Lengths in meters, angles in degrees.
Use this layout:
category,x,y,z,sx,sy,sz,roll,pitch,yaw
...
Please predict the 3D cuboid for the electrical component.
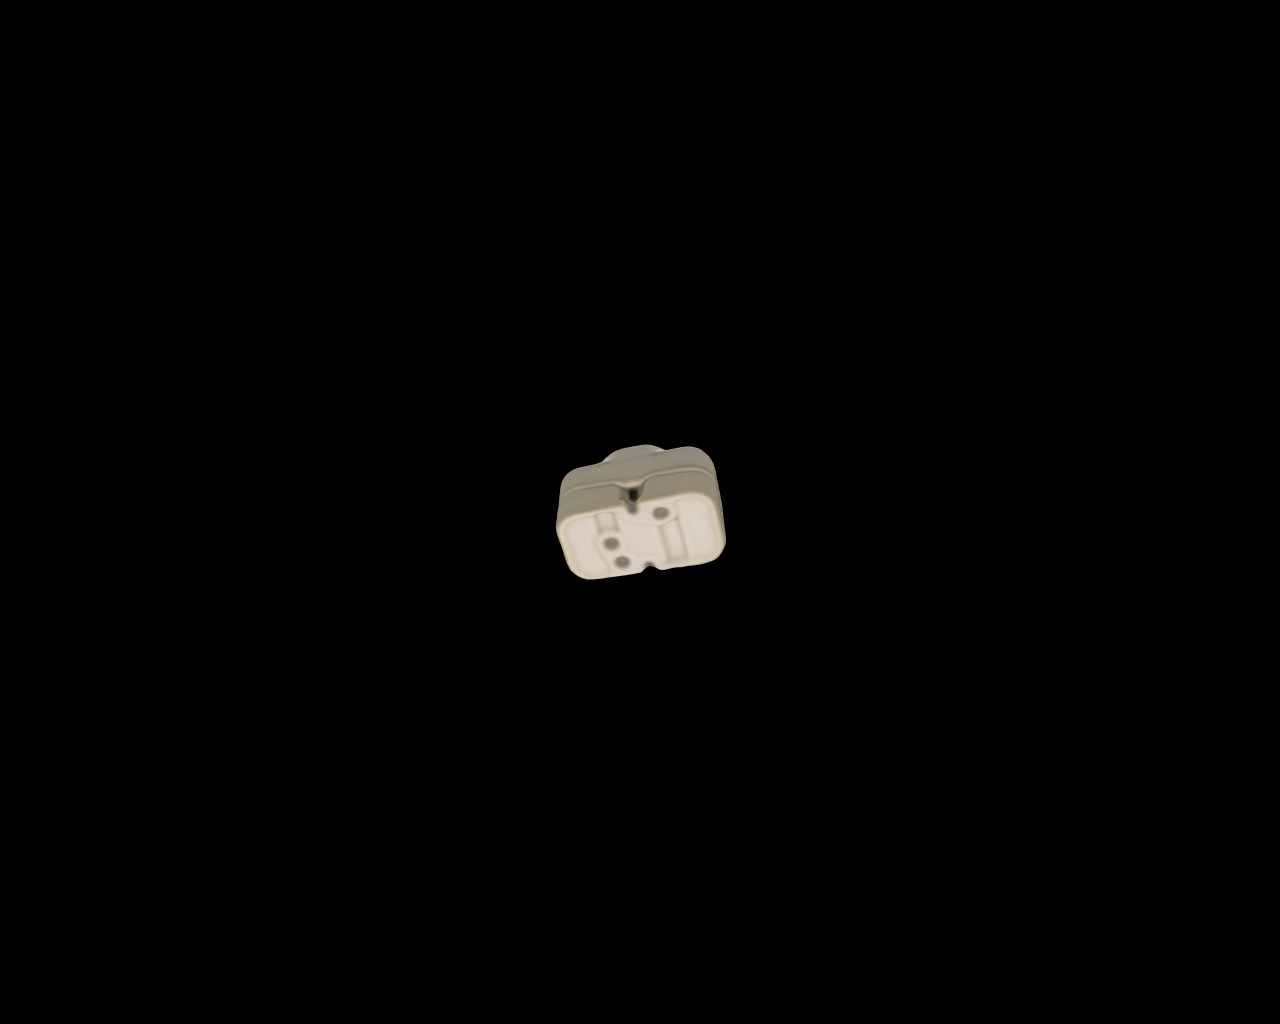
category,x,y,z,sx,sy,sz,roll,pitch,yaw
electrical component,0.001,-0.003,0.650,0.095,0.053,0.059,-10,36,8
